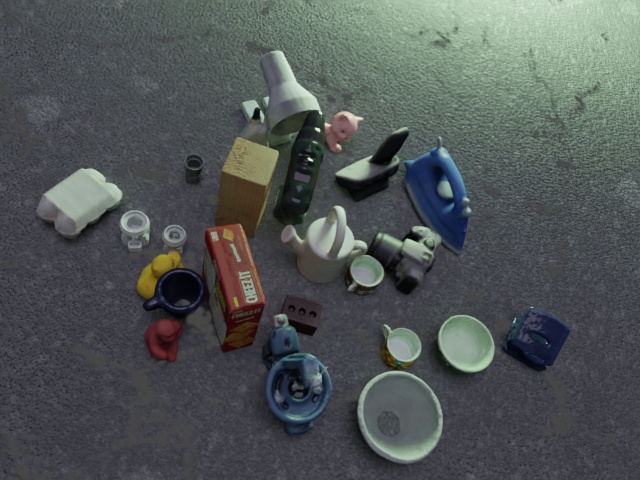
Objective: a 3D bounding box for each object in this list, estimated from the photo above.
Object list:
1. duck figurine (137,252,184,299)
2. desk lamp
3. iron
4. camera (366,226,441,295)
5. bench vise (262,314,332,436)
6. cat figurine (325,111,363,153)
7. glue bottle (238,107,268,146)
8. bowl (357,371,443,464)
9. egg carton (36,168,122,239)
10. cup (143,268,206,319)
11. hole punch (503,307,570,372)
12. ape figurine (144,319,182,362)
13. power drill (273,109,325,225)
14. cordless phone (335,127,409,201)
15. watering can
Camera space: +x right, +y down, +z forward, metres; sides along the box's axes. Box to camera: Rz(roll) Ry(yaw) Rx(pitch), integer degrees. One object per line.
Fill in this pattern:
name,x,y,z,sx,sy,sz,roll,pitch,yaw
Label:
duck figurine,-0.310,0.064,1.114,0.077,0.086,0.105,40,59,10
desk lamp,-0.095,-0.307,1.303,0.118,0.213,0.203,-19,67,-23
iron,0.298,-0.107,1.336,0.119,0.141,0.258,-13,65,-20
camera,0.182,0.022,1.257,0.137,0.100,0.143,28,58,2
bench vise,-0.054,0.226,1.010,0.122,0.219,0.207,-26,70,-25
cat figurine,0.034,-0.274,1.375,0.128,0.117,0.067,14,59,-6
glue bottle,-0.147,-0.234,1.273,0.078,0.173,0.037,-9,64,-19
bowl,0.142,0.339,1.083,0.167,0.074,0.167,6,60,-11
egg carton,-0.484,-0.076,1.157,0.107,0.069,0.150,38,59,8
cup,-0.277,0.117,1.087,0.118,0.095,0.091,-25,70,-25
hole punch,0.465,0.213,1.228,0.108,0.091,0.101,30,58,3
ape figurine,-0.286,0.175,1.054,0.076,0.092,0.078,39,59,9
power drill,-0.043,-0.135,1.223,0.075,0.208,0.229,13,59,-6
cordless phone,0.123,-0.186,1.309,0.148,0.185,0.094,-31,72,-27
watering can,0.011,0.006,1.166,0.173,0.194,0.101,-14,65,-21
